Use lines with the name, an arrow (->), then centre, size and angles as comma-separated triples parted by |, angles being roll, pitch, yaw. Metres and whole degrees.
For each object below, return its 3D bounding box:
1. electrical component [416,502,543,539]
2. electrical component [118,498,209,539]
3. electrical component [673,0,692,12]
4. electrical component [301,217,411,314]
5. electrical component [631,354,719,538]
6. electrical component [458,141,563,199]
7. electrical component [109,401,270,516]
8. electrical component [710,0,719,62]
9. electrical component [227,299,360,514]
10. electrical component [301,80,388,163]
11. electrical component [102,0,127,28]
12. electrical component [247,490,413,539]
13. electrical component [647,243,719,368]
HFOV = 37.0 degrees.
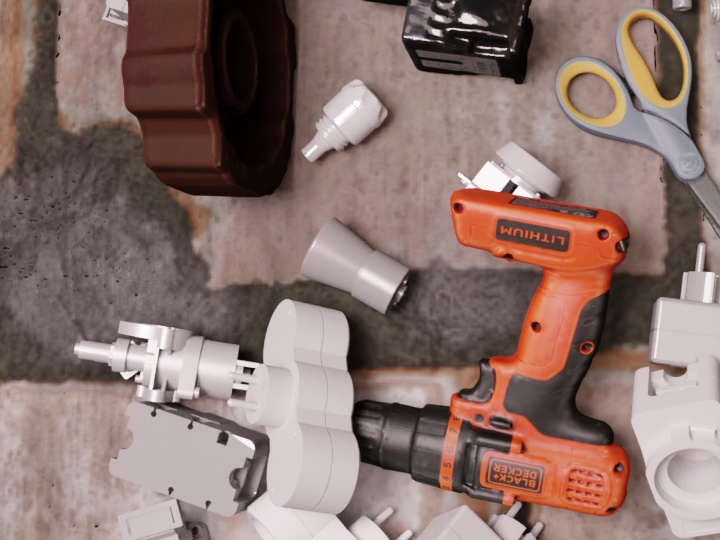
electrical component -> 0.085, 0.176, 0.659 | 0.083, 0.047, 0.076 | 45, 60, 1
electrical component -> -0.122, 0.191, 0.696 | 0.042, 0.064, 0.081 | -17, 81, 8
electrical component -> 0.203, -0.195, 0.680 | 0.035, 0.035, 0.061 | 0, 87, 12
electrical component -> 0.000, 0.000, 0.701 | 0.065, 0.044, 0.044 | 30, 91, 9
electrical component -> 0.193, 0.104, 0.618 | 0.050, 0.055, 0.089 | -16, 112, 23
electrical component -> 0.095, -0.048, 0.683 | 0.066, 0.048, 0.055 | 40, 101, 13
electrical component -> -0.107, 0.121, 0.703 | 0.089, 0.056, 0.050 | 16, 88, 13
electrical component -> 0.258, -0.155, 0.632 | 0.100, 0.100, 0.048 | -5, 96, 12
electrical component -> -0.047, 0.079, 0.659 | 0.074, 0.052, 0.138 | 14, 49, -24
electrical component -> -0.013, -0.096, 0.716 | 0.061, 0.035, 0.035 | -42, 78, 8
electrical component -> -0.127, -0.222, 0.738 | 0.079, 0.063, 0.121 | 19, 88, 12
electrical component -> 0.000, 0.181, 0.678 | 0.074, 0.052, 0.138 | -37, 76, -20
electrical component -> 0.212, 0.022, 0.649 | 0.066, 0.047, 0.076 | 7, 86, 13
